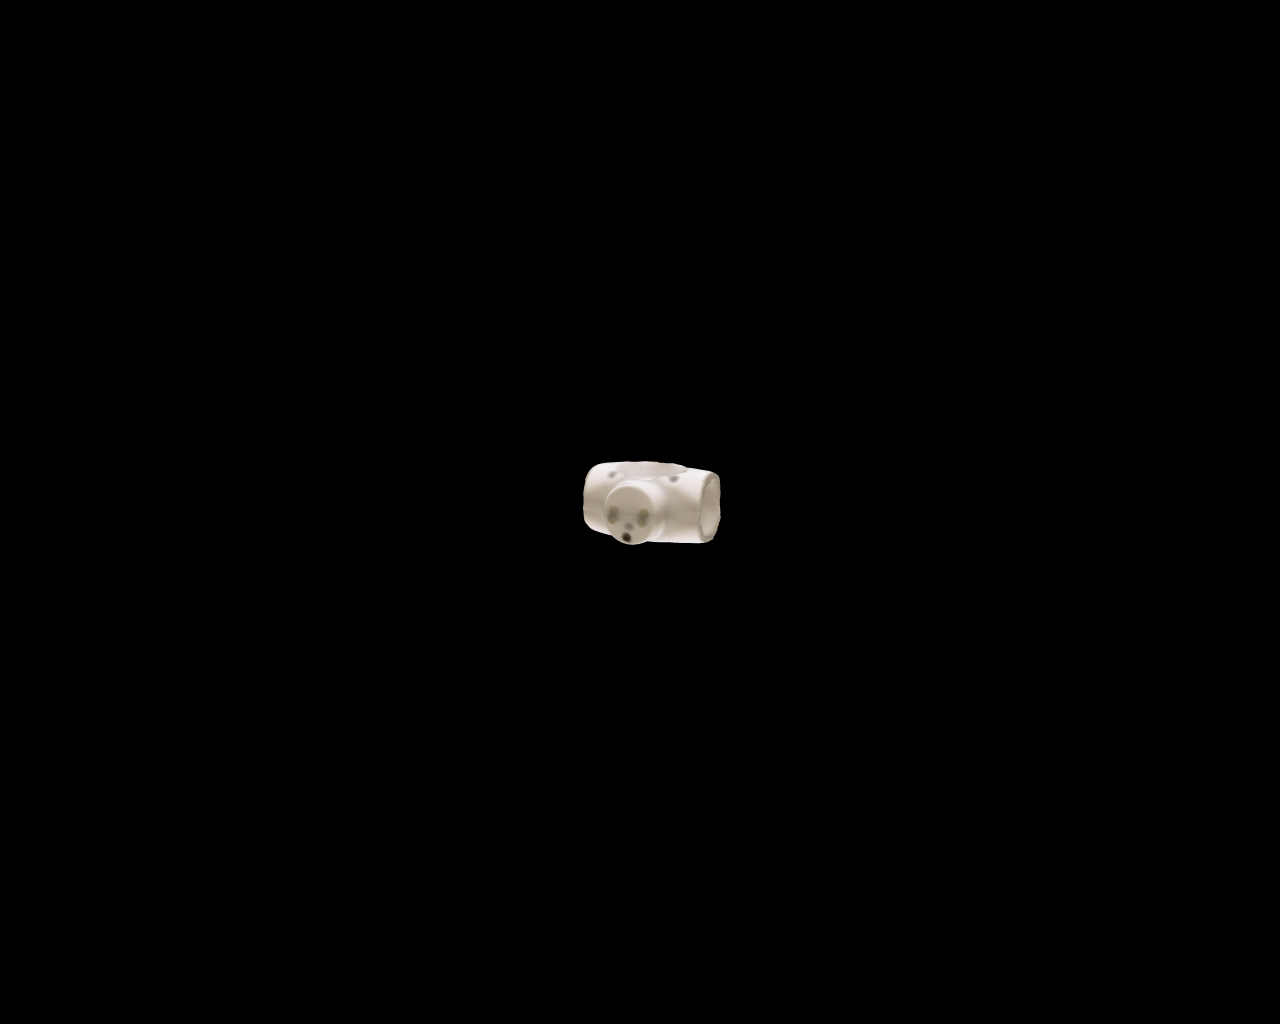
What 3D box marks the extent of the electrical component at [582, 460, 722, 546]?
[{"bbox_3d":[0.001,-0.003,0.650,0.077,0.044,0.079,6,16,22],"label":"electrical component"}]
